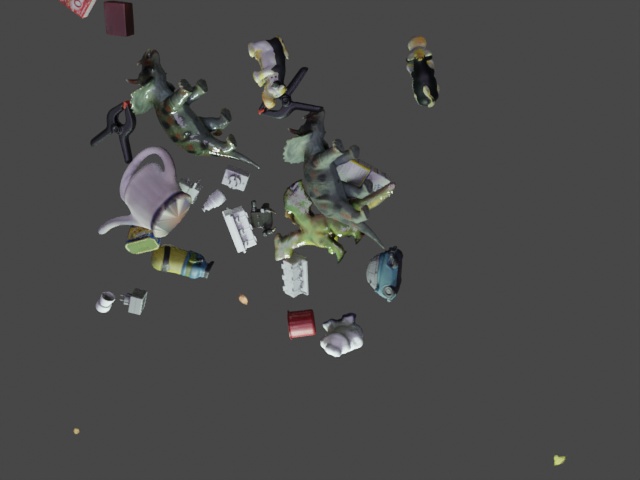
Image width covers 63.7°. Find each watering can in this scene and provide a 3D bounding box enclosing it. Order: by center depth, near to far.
[{"bbox_3d":[-0.491,-0.094,1.446,0.226,0.104,0.343,44,111,18],"label":"watering can"}]

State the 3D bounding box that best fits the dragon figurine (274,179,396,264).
[{"bbox_3d":[0.004,-0.073,1.454,0.242,0.125,0.403,34,118,-8],"label":"dragon figurine"}]

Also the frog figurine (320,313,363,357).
[{"bbox_3d":[0.069,0.322,1.627,0.137,0.163,0.120,-1,120,3],"label":"frog figurine"}]
